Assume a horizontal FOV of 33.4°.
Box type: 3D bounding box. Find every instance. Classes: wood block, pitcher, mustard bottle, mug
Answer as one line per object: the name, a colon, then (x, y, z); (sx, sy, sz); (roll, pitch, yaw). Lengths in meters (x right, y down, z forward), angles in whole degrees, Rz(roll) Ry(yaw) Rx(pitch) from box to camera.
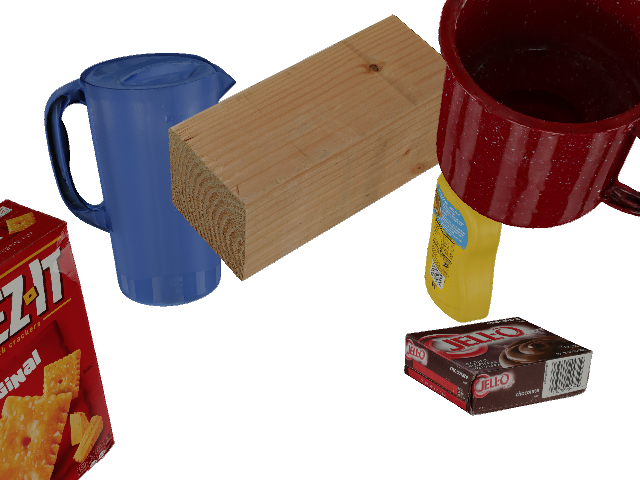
wood block: (-0.001, -0.072, 0.788); (0.205, 0.091, 0.090); (-31, -28, -25)
pitcher: (-0.172, -0.060, 1.075); (0.149, 0.243, 0.144); (11, 27, 26)
mustard bottle: (0.147, -0.017, 1.083); (0.058, 0.192, 0.096); (-9, 38, -15)
mug: (0.101, -0.051, 0.438); (0.117, 0.093, 0.081); (36, -24, 19)

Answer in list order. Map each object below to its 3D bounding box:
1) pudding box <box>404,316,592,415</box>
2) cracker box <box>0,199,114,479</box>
pudding box: (0.133, 0.093, 0.812); (0.113, 0.039, 0.090); (-4, 16, -29)
cracker box: (-0.234, 0.105, 0.747); (0.072, 0.214, 0.164); (17, 38, 28)
